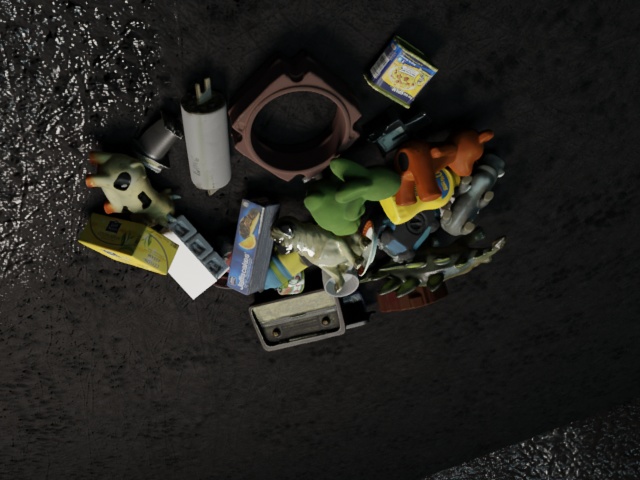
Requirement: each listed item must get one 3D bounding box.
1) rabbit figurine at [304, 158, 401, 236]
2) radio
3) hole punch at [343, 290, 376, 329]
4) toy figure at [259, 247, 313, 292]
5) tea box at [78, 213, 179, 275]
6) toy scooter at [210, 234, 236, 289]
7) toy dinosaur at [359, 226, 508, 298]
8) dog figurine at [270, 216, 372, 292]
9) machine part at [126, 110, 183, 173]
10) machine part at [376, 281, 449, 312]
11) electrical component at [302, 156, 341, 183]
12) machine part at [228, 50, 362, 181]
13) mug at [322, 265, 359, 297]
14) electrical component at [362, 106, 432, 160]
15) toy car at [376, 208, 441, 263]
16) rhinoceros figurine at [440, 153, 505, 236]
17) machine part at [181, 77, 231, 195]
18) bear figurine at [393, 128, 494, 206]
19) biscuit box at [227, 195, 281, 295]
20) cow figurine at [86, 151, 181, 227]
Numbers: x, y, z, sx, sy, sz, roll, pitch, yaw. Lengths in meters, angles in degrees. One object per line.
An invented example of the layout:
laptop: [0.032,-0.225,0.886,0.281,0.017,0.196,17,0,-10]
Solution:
rabbit figurine: [0.062,-0.100,1.008,0.170,0.121,0.159,-22,157,21]
radio: [-0.050,0.189,1.339,0.230,0.073,0.131,-14,100,12]
hole punch: [0.069,0.184,1.423,0.142,0.092,0.116,-19,177,5]
toy figure: [-0.074,0.052,1.204,0.180,0.089,0.082,-37,140,-6]
tea box: [-0.371,0.006,1.042,0.170,0.068,0.098,12,163,34]
toy scooter: [-0.209,0.061,1.216,0.135,0.075,0.184,24,128,-37]
toy dinosaur: [0.226,0.060,1.248,0.198,0.105,0.471,-22,179,-38]
dog figurine: [-0.001,-0.005,1.130,0.190,0.172,0.121,35,108,-3]
machine part: [-0.291,-0.171,0.961,0.084,0.039,0.139,28,137,-26]
machine part: [0.231,0.133,1.354,0.179,0.056,0.179,-15,-179,0]
electrical component: [0.011,-0.135,1.097,0.094,0.021,0.063,-28,137,16]
machine part: [-0.044,-0.212,0.952,0.201,0.087,0.201,-39,132,24]
mug: [0.044,0.059,1.255,0.081,0.107,0.109,4,132,-19]
electrical component: [0.148,-0.215,1.026,0.119,0.048,0.074,-34,135,21]
toy car: [0.184,-0.029,1.188,0.109,0.103,0.161,37,79,-13]
rhinoceros figurine: [0.325,-0.094,1.126,0.190,0.073,0.112,-60,164,2]
machine part: [-0.201,-0.175,0.956,0.079,0.079,0.243,-4,138,-10]
bear figurine: [0.241,-0.144,1.037,0.196,0.131,0.120,-10,-179,-26]
biscuit box: [-0.139,0.012,1.118,0.063,0.059,0.202,-18,126,-58]
cow figurine: [-0.340,-0.087,1.005,0.127,0.085,0.194,0,151,1]
